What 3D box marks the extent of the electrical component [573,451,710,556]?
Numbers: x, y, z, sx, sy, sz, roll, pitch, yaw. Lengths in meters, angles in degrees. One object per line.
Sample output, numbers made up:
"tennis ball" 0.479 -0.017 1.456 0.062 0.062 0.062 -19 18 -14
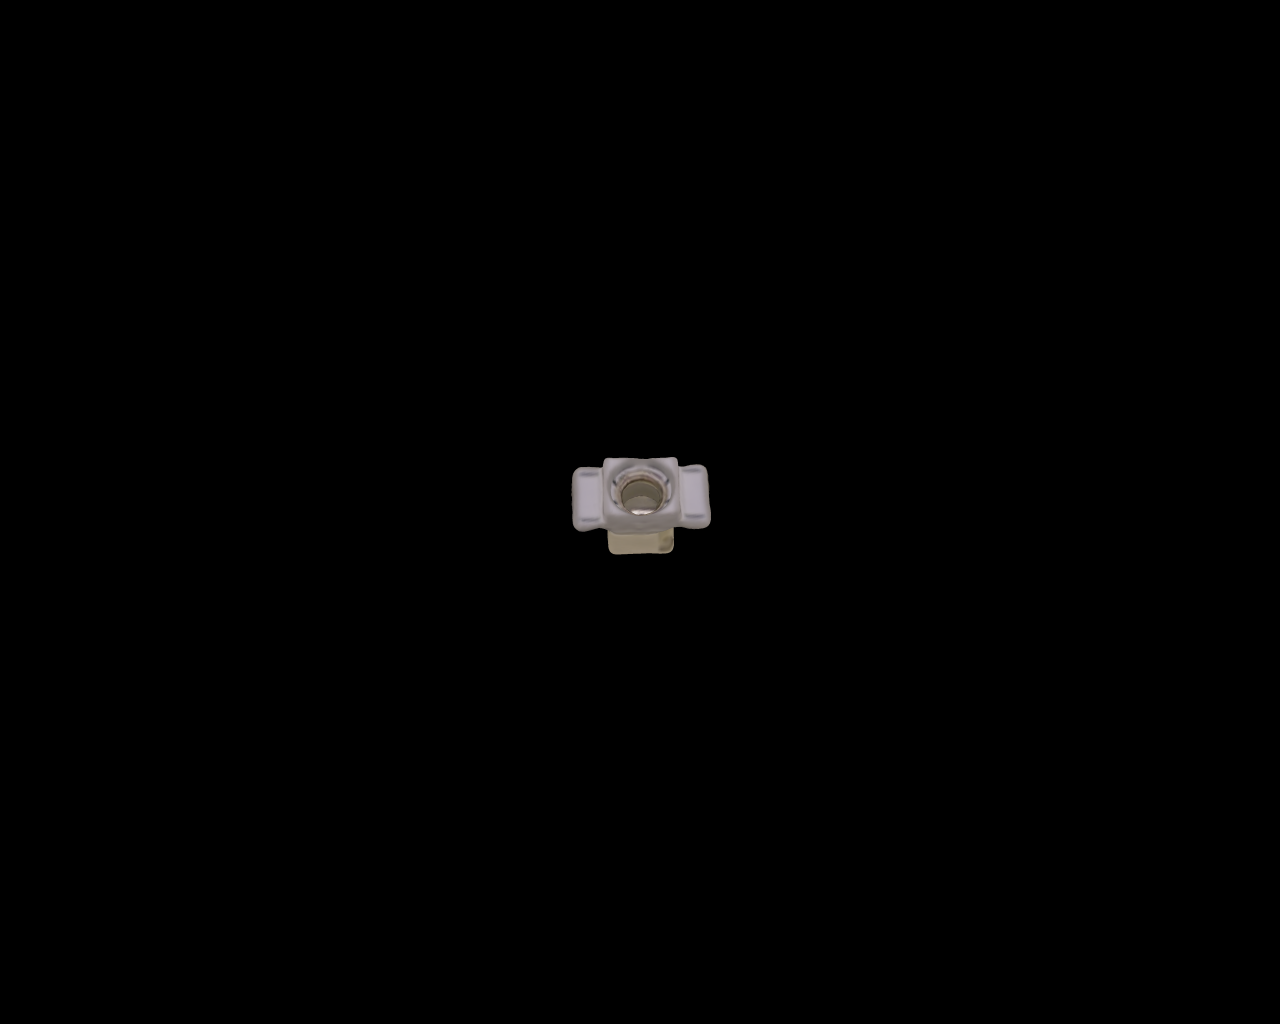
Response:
"electrical component" 0.001 -0.003 0.650 0.081 0.042 0.063 0 -28 0
